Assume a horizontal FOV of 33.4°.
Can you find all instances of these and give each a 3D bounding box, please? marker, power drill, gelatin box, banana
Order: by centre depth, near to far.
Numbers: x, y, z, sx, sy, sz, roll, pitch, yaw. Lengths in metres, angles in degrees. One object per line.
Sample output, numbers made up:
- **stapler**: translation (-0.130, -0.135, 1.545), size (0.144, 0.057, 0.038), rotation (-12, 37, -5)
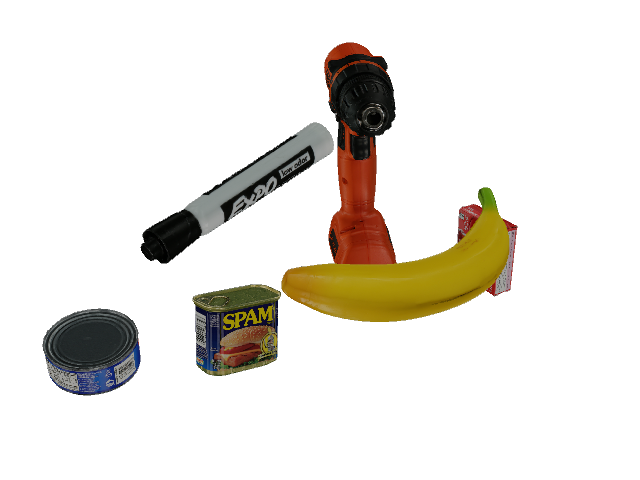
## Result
- **marker**: translation (-0.040, -0.024, 0.529), size (0.120, 0.020, 0.020), rotation (-36, 21, -33)
- **banana**: translation (0.066, 0.020, 0.714), size (0.197, 0.037, 0.070), rotation (-21, 52, -37)
- **power drill**: translation (0.036, -0.065, 0.914), size (0.057, 0.188, 0.184), rotation (-2, 23, -2)
- **gelatin box**: translation (0.195, 0.010, 1.269), size (0.030, 0.089, 0.073), rotation (-17, 32, -29)

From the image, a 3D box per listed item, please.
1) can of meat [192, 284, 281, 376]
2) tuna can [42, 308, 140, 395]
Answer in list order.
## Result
- **can of meat**: translation (-0.097, 0.104, 1.238), size (0.101, 0.084, 0.058), rotation (-9, 18, -36)
- **tuna can**: translation (-0.208, 0.102, 0.976), size (0.086, 0.034, 0.086), rotation (0, 35, 0)
